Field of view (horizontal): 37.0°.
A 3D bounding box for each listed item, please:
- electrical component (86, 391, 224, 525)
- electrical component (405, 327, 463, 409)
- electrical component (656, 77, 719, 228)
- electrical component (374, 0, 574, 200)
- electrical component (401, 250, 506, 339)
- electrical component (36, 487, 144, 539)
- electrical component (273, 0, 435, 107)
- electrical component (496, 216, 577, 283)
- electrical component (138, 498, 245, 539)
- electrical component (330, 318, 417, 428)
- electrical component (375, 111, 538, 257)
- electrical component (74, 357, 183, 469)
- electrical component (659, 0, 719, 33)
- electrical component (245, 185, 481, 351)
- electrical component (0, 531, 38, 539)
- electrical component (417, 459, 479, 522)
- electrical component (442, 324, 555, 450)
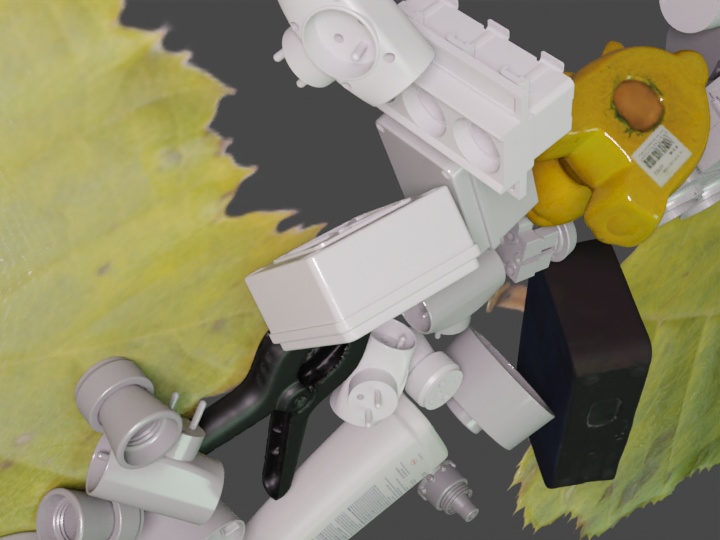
[{"bbox_3d":[-0.124,0.116,0.687,0.077,0.043,0.079,22,95,-24],"label":"electrical component"},{"bbox_3d":[0.049,0.079,0.867,0.045,0.055,0.045,-31,145,-25],"label":"electrical component"},{"bbox_3d":[0.292,-0.101,0.885,0.105,0.060,0.186,-16,161,-41],"label":"electrical component"},{"bbox_3d":[0.057,-0.105,0.606,0.063,0.121,0.078,-38,147,-20],"label":"electrical component"},{"bbox_3d":[0.070,0.024,0.841,0.077,0.043,0.079,-31,145,-25],"label":"electrical component"},{"bbox_3d":[-0.175,0.162,0.699,0.055,0.045,0.045,9,118,-55],"label":"electrical component"},{"bbox_3d":[-0.014,-0.120,0.561,0.079,0.077,0.044,-26,-155,43],"label":"electrical component"},{"bbox_3d":[0.141,-0.025,0.873,0.055,0.048,0.066,-20,141,-26],"label":"electrical component"},{"bbox_3d":[-0.129,0.210,0.789,0.099,0.064,0.099,-31,145,-25],"label":"electrical component"},{"bbox_3d":[0.010,0.087,0.814,0.044,0.079,0.077,19,118,-10],"label":"electrical component"},{"bbox_3d":[0.064,-0.069,0.697,0.057,0.078,0.113,-44,149,-10],"label":"electrical component"},{"bbox_3d":[-0.140,0.085,0.645,0.045,0.055,0.045,-31,145,-25],"label":"electrical component"},{"bbox_3d":[0.251,-0.234,0.764,0.074,0.052,0.138,-20,139,-37],"label":"electrical component"},{"bbox_3d":[0.000,0.000,0.668,0.109,0.056,0.109,-29,-173,-27],"label":"electrical component"},{"bbox_3d":[-0.224,0.212,0.695,0.077,0.043,0.079,10,117,-54],"label":"electrical component"},{"bbox_3d":[0.091,0.223,1.072,0.048,0.062,0.048,-31,145,-25],"label":"electrical component"},{"bbox_3d":[0.108,0.106,0.923,0.060,0.108,0.108,-44,149,6],"label":"electrical component"}]
